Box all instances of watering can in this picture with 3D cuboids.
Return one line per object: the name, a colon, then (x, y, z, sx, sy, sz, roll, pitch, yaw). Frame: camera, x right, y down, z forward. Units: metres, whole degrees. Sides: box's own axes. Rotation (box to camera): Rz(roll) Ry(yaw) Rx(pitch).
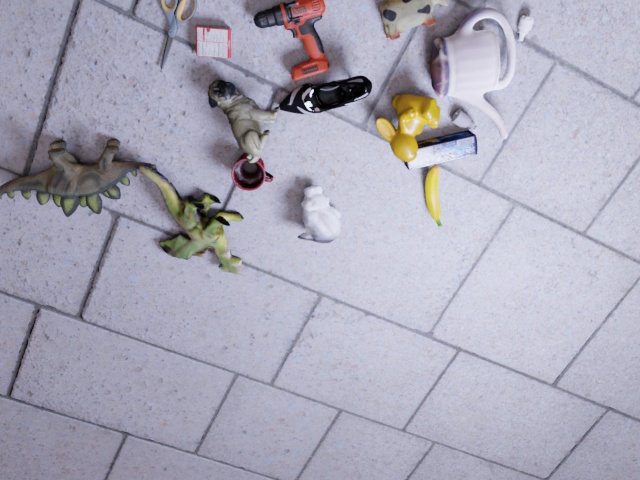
watering can: (0.403, -0.421, 1.355, 0.224, 0.106, 0.341, -8, 113, 1)

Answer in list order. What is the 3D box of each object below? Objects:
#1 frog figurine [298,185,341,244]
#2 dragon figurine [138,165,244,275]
frog figurine: (0.004, -0.074, 1.479, 0.138, 0.124, 0.157, -3, 109, -38)
dragon figurine: (-0.379, -0.030, 1.482, 0.407, 0.125, 0.239, 33, 117, -17)
